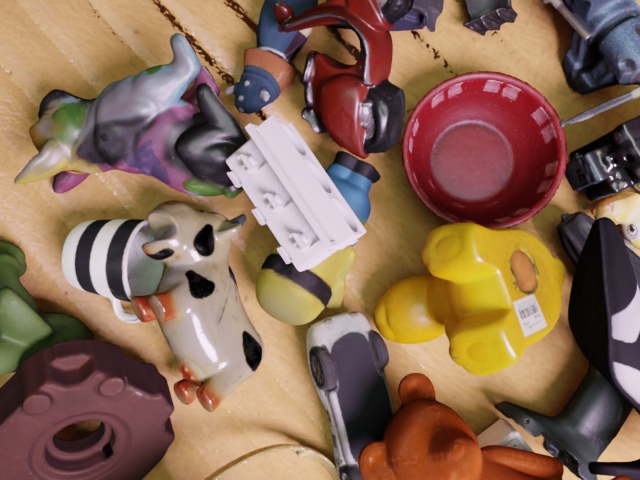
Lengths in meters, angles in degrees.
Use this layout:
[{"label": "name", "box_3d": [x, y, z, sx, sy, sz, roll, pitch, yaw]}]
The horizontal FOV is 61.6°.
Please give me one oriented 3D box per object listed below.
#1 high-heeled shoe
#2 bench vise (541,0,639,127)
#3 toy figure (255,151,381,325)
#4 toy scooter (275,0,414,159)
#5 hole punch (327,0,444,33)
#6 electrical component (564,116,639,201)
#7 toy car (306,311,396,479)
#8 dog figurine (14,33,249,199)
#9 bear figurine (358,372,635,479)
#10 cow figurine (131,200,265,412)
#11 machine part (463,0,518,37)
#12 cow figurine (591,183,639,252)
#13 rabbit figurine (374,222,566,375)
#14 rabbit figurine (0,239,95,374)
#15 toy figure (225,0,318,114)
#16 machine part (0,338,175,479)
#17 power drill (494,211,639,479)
[{"label": "high-heeled shoe", "box_3d": [0.296, 0.104, 0.449, 0.145, 0.086, 0.248, -1, 94, 3]}, {"label": "bench vise", "box_3d": [0.268, -0.246, 0.481, 0.129, 0.240, 0.223, -10, 69, 4]}, {"label": "toy figure", "box_3d": [-0.004, -0.003, 0.537, 0.082, 0.089, 0.180, 27, 91, 34]}, {"label": "toy scooter", "box_3d": [0.017, -0.173, 0.517, 0.135, 0.075, 0.183, 12, 117, 21]}, {"label": "hole punch", "box_3d": [0.066, -0.282, 0.568, 0.116, 0.092, 0.142, 3, 82, -28]}, {"label": "electrical component", "box_3d": [0.311, -0.088, 0.519, 0.134, 0.115, 0.058, -25, 83, -1]}, {"label": "toy car", "box_3d": [0.041, 0.171, 0.532, 0.073, 0.056, 0.201, -15, 89, -22]}, {"label": "dog figurine", "box_3d": [-0.189, -0.090, 0.548, 0.219, 0.108, 0.191, -31, 88, 4]}, {"label": "bear figurine", "box_3d": [0.141, 0.199, 0.440, 0.196, 0.132, 0.120, 39, 66, 3]}, {"label": "cow figurine", "box_3d": [-0.114, 0.052, 0.533, 0.127, 0.085, 0.194, -30, 100, -43]}, {"label": "machine part", "box_3d": [0.178, -0.292, 0.570, 0.084, 0.039, 0.138, -2, 90, 25]}, {"label": "cow figurine", "box_3d": [0.363, -0.024, 0.538, 0.167, 0.068, 0.098, -18, 91, 2]}, {"label": "rabbit figurine", "box_3d": [0.127, 0.048, 0.508, 0.162, 0.173, 0.122, -22, 84, -44]}, {"label": "rabbit figurine", "box_3d": [-0.301, 0.076, 0.528, 0.170, 0.159, 0.121, 29, 77, -11]}, {"label": "toy figure", "box_3d": [-0.047, -0.202, 0.572, 0.057, 0.064, 0.154, 21, 92, -33]}, {"label": "machine part", "box_3d": [-0.226, 0.180, 0.503, 0.179, 0.056, 0.179, -15, 123, -23]}, {"label": "power drill", "box_3d": [0.269, 0.115, 0.529, 0.232, 0.086, 0.207, 43, 81, 2]}]
